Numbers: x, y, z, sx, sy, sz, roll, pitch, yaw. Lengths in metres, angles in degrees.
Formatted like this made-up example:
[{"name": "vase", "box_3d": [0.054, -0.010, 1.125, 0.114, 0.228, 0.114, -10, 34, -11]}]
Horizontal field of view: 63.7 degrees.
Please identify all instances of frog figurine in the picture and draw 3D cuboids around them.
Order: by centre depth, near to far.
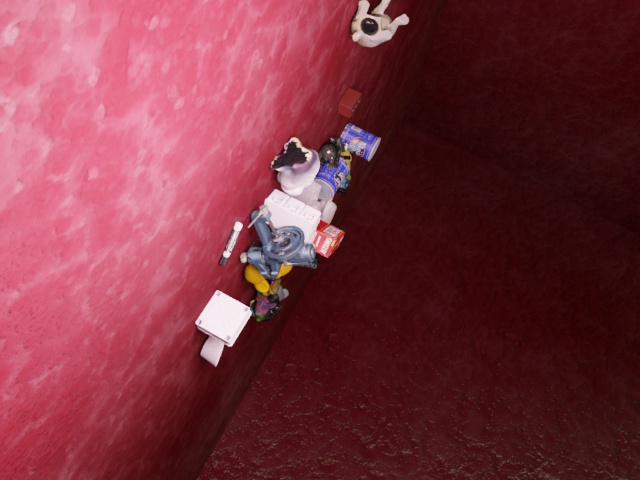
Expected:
[{"name": "frog figurine", "box_3d": [-0.059, -0.173, 1.354, 0.156, 0.123, 0.140, 82, 16, -59]}]

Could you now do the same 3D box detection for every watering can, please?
[{"name": "watering can", "box_3d": [0.007, -0.110, 2.194, 0.225, 0.104, 0.346, -64, 177, -3]}]
